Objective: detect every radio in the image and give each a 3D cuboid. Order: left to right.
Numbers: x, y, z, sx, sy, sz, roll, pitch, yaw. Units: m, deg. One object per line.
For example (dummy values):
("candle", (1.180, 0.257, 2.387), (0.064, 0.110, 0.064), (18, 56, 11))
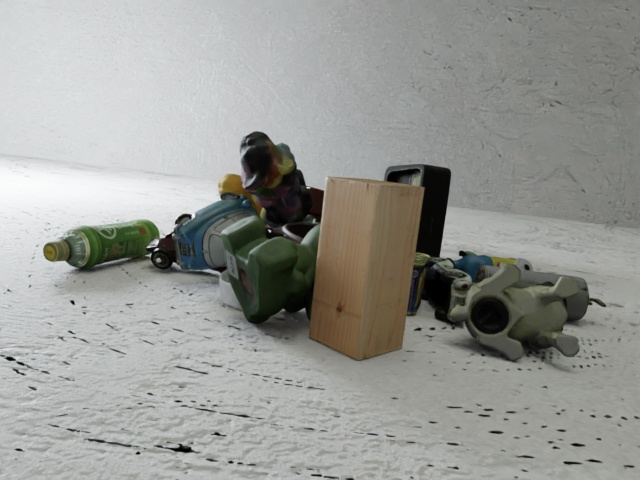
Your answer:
("radio", (0.175, -0.032, 1.048), (0.073, 0.229, 0.131), (6, 5, -29))

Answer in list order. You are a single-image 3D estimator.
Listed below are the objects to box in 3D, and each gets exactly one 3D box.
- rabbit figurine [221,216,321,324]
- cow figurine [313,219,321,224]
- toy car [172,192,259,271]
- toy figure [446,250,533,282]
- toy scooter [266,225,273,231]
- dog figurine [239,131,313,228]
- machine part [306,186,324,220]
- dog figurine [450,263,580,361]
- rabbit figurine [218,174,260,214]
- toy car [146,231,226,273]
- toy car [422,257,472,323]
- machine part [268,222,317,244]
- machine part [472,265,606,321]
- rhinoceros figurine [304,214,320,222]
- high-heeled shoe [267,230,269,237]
("rabbit figurine", (-0.024, 0.040, 0.719), (0.170, 0.158, 0.121), (-21, 25, -30))
("cow figurine", (-0.004, -0.005, 1.113), (0.068, 0.098, 0.167), (32, 10, -5))
("toy car", (-0.145, -0.007, 0.843), (0.103, 0.109, 0.161), (15, 27, 36))
("toy figure", (0.320, 0.064, 1.027), (0.180, 0.082, 0.089), (3, 12, -7))
("toy scooter", (-0.123, -0.075, 1.366), (0.184, 0.135, 0.075), (14, 10, 31))
("dog figurine", (-0.078, -0.095, 0.929), (0.108, 0.191, 0.219), (-24, 12, 0))
("machine part", (0.038, -0.061, 1.120), (0.179, 0.056, 0.179), (18, 0, 0))
("dog figurine", (0.276, 0.104, 0.774), (0.172, 0.121, 0.190), (12, -3, 13))
("rabbit figurine", (-0.156, -0.043, 1.057), (0.162, 0.173, 0.122), (-4, 9, -29))
("toy car", (-0.200, 0.031, 0.943), (0.202, 0.053, 0.089), (7, 27, -1))
("toy car", (0.206, 0.077, 0.884), (0.056, 0.073, 0.202), (6, 10, -4))
("machine part", (0.020, 0.035, 0.912), (0.202, 0.087, 0.201), (15, 12, 16))
("machine part", (0.355, 0.089, 0.910), (0.243, 0.079, 0.079), (6, 10, 2))
("rhinoceros figurine", (-0.019, -0.046, 1.263), (0.190, 0.073, 0.112), (-21, 6, 6))
("high-heeled shoe", (-0.187, -0.041, 1.321), (0.145, 0.086, 0.249), (17, 8, -5))
